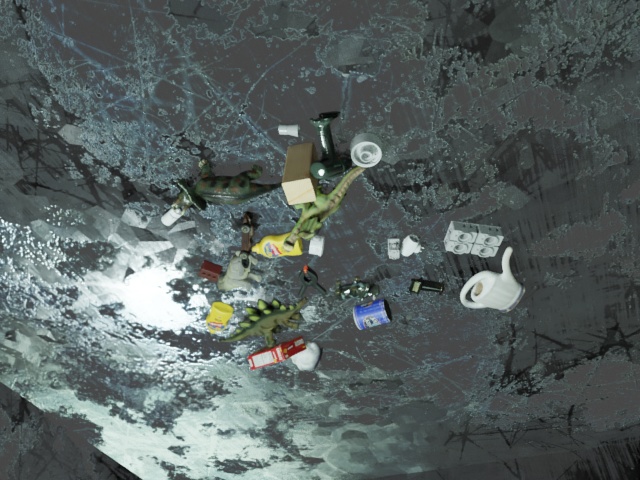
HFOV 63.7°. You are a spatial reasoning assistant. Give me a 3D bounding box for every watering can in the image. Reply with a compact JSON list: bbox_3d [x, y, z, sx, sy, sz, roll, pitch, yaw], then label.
[{"bbox_3d":[0.705,0.171,2.015,0.223,0.106,0.340,21,130,-16],"label":"watering can"}]

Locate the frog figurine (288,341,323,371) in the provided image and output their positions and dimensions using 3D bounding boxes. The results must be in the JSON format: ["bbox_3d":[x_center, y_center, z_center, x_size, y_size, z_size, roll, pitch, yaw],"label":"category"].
[{"bbox_3d":[-0.074,0.529,2.380,0.159,0.123,0.137,21,97,-3],"label":"frog figurine"}]

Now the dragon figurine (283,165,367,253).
[{"bbox_3d":[0.005,-0.088,1.746,0.121,0.249,0.404,36,126,-20],"label":"dragon figurine"}]
